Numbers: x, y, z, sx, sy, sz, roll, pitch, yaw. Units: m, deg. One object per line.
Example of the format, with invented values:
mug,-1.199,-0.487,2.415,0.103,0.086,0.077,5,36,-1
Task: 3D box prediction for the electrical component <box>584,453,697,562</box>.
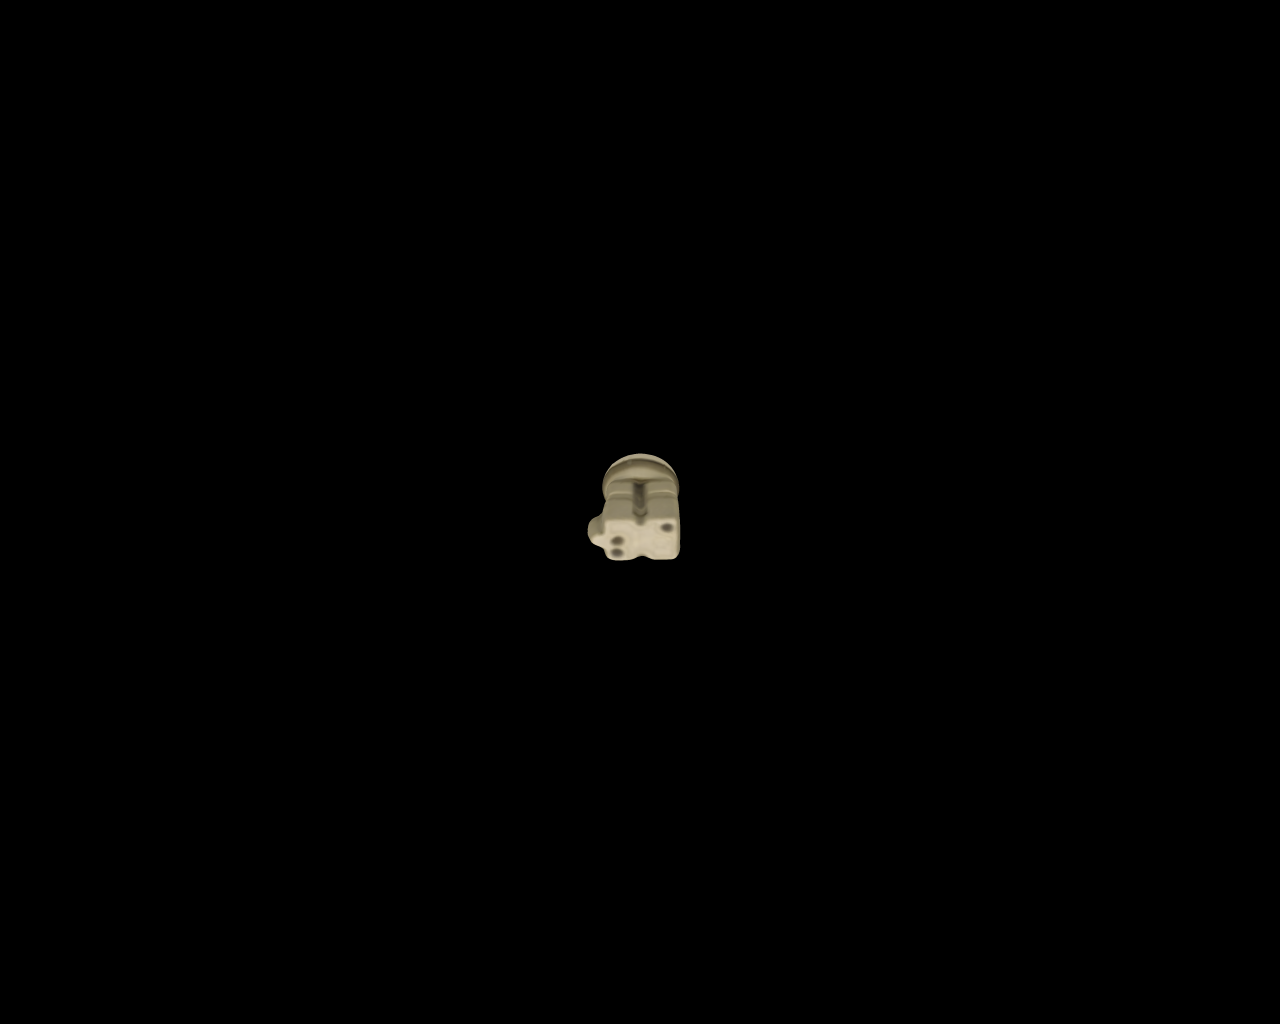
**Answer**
electrical component,0.001,-0.003,0.650,0.066,0.048,0.055,0,44,0
